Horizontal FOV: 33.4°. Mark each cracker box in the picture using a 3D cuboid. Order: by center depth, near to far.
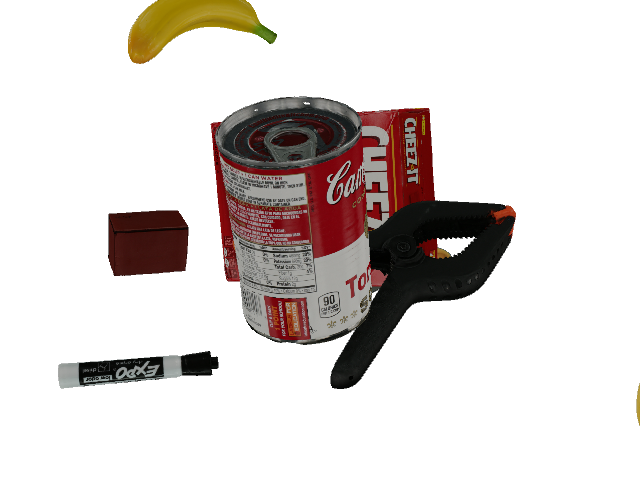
[{"bbox_3d":[0.001,-0.040,1.029,0.214,0.164,0.072,1,9,34],"label":"cracker box"}]

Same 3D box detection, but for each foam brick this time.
[{"bbox_3d":[-0.182,0.002,1.125,0.078,0.051,0.053,-4,23,-17],"label":"foam brick"}]

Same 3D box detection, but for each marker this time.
[{"bbox_3d":[-0.139,0.099,0.819,0.121,0.020,0.020,-4,0,-6],"label":"marker"}]

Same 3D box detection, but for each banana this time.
[{"bbox_3d":[-0.121,-0.210,1.021,0.070,0.037,0.197,45,38,19],"label":"banana"}]

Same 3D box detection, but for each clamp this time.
[{"bbox_3d":[0.062,0.025,0.812,0.209,0.165,0.036,-15,-41,-14],"label":"clamp"}]

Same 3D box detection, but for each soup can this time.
[{"bbox_3d":[-0.011,-0.009,0.515,0.068,0.102,0.068,-4,32,2],"label":"soup can"}]

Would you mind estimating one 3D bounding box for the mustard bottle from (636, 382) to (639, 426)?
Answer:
[{"bbox_3d":[0.224,0.101,0.571,0.096,0.058,0.191,-5,36,-1],"label":"mustard bottle"}]

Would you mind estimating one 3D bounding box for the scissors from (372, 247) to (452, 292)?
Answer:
[{"bbox_3d":[0.078,0.026,1.258,0.201,0.016,0.096,-10,40,-45],"label":"scissors"}]
